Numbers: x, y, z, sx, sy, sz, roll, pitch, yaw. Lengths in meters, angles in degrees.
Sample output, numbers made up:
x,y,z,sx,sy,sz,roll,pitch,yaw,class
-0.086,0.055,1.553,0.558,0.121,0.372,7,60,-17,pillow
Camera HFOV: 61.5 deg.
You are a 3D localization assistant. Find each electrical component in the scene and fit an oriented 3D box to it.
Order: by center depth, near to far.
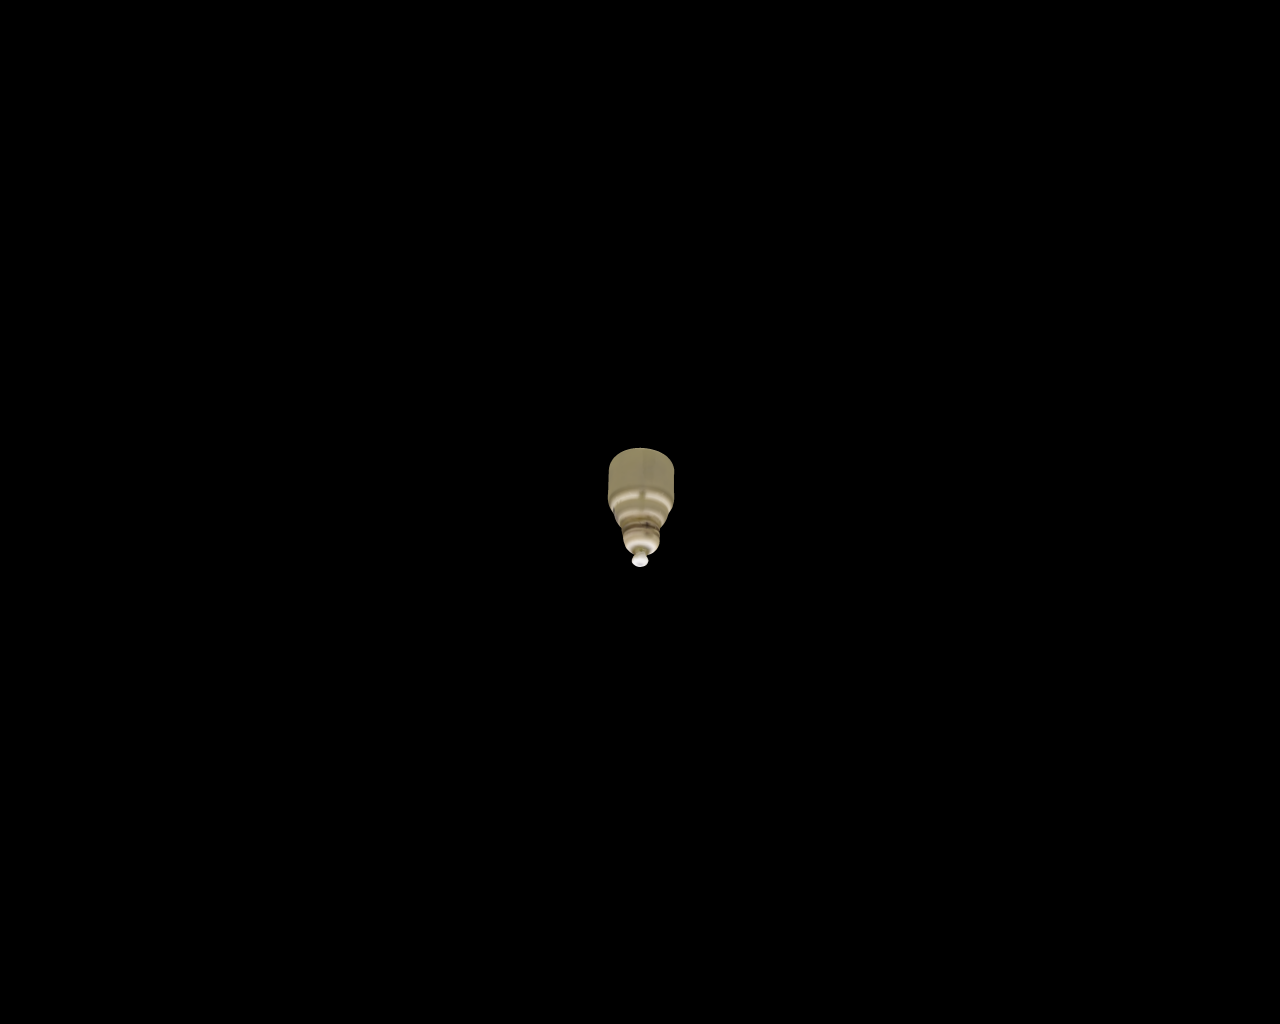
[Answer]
x,y,z,sx,sy,sz,roll,pitch,yaw,class
0.001,-0.003,0.650,0.040,0.078,0.040,0,-31,0,electrical component
